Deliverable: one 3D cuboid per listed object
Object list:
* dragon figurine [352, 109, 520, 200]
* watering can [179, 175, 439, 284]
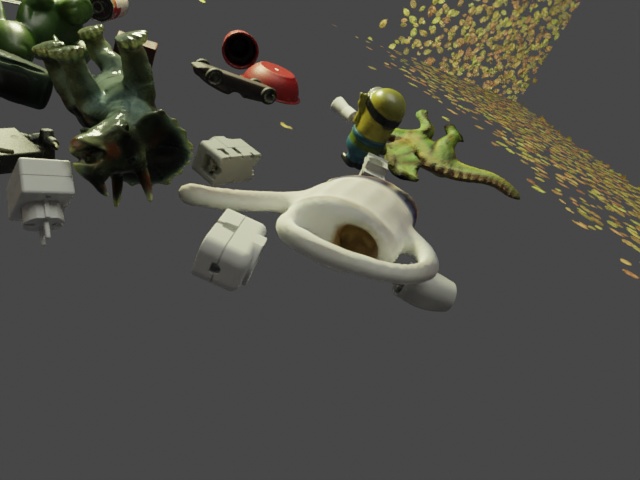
[{"bbox_3d":[0.245,-0.181,1.197,0.246,0.119,0.415,-28,55,-37],"label":"dragon figurine"},{"bbox_3d":[0.002,-0.036,0.715,0.349,0.102,0.227,22,25,14],"label":"watering can"}]
